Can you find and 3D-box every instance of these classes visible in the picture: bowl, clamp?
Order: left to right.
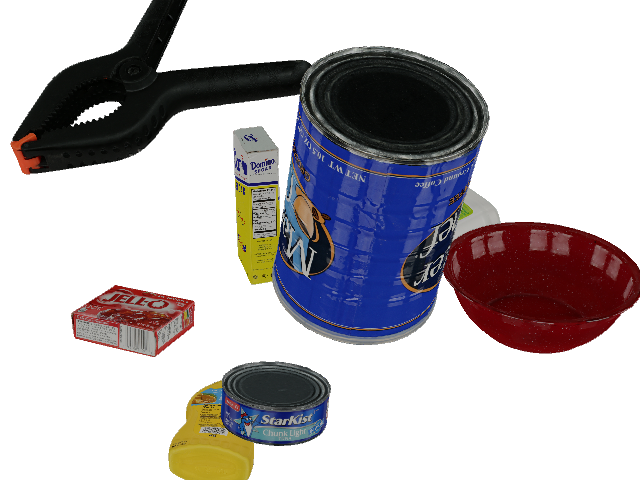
[{"bbox_3d":[-0.120,-0.107,0.760,0.165,0.036,0.209,34,62,29],"label":"clamp"},{"bbox_3d":[0.178,0.045,0.878,0.162,0.055,0.162,1,29,-1],"label":"bowl"}]

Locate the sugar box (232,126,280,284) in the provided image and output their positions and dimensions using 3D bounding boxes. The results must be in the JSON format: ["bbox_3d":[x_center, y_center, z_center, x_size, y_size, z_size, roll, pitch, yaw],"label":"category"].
[{"bbox_3d":[-0.080,-0.044,1.328,0.048,0.176,0.093,-9,25,-13],"label":"sugar box"}]

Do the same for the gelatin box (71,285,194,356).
[{"bbox_3d":[-0.171,0.072,0.981,0.089,0.030,0.073,10,22,20],"label":"gelatin box"}]

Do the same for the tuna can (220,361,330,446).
[{"bbox_3d":[-0.036,0.128,0.839,0.086,0.034,0.086,5,17,-2],"label":"tuna can"}]

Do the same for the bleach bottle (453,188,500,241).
[{"bbox_3d":[0.072,0.017,1.175,0.250,0.068,0.103,-26,42,-24],"label":"bleach bottle"}]

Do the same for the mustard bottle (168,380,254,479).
[{"bbox_3d":[-0.118,0.219,1.294,0.096,0.058,0.191,4,23,5],"label":"mustard bottle"}]

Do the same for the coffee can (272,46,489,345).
[{"bbox_3d":[0.030,-0.024,0.611,0.102,0.140,0.103,6,43,-5],"label":"coffee can"}]
